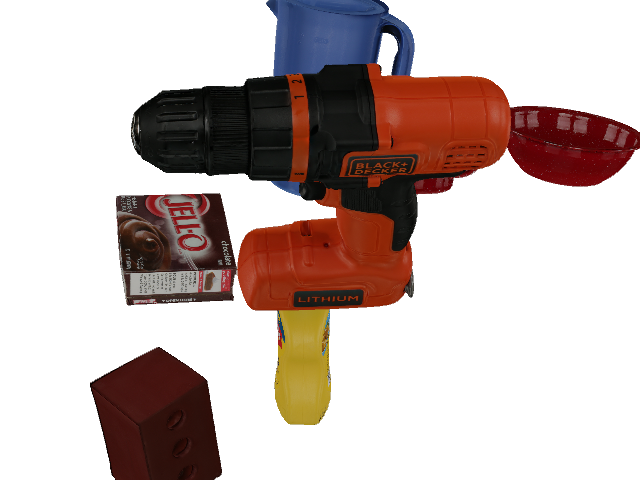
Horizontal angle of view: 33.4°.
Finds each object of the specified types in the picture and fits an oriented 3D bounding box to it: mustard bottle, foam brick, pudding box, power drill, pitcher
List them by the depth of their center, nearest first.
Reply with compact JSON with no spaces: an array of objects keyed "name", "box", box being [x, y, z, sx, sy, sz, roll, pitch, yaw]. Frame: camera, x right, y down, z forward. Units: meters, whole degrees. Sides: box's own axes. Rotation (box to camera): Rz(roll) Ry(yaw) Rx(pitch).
[{"name":"power drill","box":[-0.005,-0.023,0.577,0.184,0.057,0.188,-1,-26,-7]},{"name":"foam brick","box":[-0.099,0.115,0.651,0.052,0.078,0.051,-30,39,-33]},{"name":"pudding box","box":[-0.120,0.005,0.879,0.090,0.039,0.113,-3,38,-12]},{"name":"mustard bottle","box":[-0.016,0.083,1.036,0.058,0.192,0.096,2,38,1]},{"name":"pitcher","box":[0.011,-0.177,1.298,0.144,0.243,0.149,-5,28,-25]}]

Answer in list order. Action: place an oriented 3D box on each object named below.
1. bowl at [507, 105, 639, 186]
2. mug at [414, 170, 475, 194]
[{"name":"bowl","box":[0.270,-0.100,1.176,0.162,0.055,0.162,6,23,-3]},{"name":"mug","box":[0.092,-0.086,0.958,0.117,0.081,0.093,6,13,21]}]
